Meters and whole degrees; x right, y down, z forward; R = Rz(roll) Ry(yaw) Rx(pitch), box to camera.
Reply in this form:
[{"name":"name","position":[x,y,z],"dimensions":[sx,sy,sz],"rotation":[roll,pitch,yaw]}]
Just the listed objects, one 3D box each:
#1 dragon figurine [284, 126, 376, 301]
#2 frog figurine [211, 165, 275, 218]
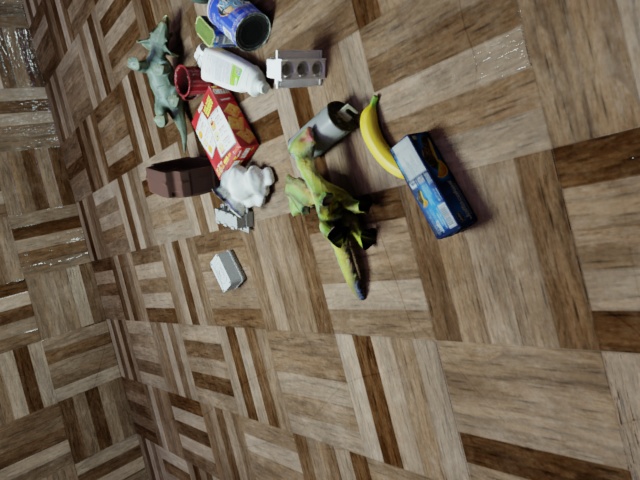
[{"name":"dragon figurine","position":[0.004,-0.060,1.190],"dimensions":[0.123,0.401,0.246],"rotation":[-25,37,-26]},{"name":"frog figurine","position":[-0.197,-0.156,1.426],"dimensions":[0.158,0.138,0.123],"rotation":[-39,-6,12]}]
